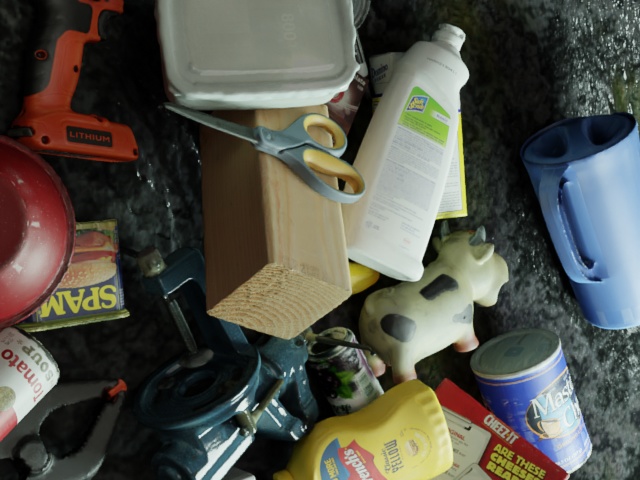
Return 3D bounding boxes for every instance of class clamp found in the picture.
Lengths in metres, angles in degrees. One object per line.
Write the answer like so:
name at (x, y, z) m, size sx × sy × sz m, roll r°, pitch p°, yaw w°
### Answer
clamp at (-0.239, 0.191, 0.879) m, size 0.209 × 0.036 × 0.164 m, roll -31°, pitch 96°, yaw -34°

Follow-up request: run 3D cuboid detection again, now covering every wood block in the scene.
wood block at (-0.042, -0.031, 0.931) m, size 0.090 × 0.091 × 0.206 m, roll 21°, pitch 46°, yaw -33°

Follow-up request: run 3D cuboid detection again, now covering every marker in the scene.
marker at (0.033, -0.197, 1.086) m, size 0.020 × 0.020 × 0.121 m, roll -27°, pitch 108°, yaw -33°

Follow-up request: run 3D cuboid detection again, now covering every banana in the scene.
banana at (-0.017, 0.016, 1.047) m, size 0.197 × 0.037 × 0.069 m, roll 34°, pitch 73°, yaw -33°

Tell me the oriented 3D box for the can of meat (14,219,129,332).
can of meat at (-0.214, 0.028, 0.890) m, size 0.101 × 0.058 × 0.084 m, roll -7°, pitch 94°, yaw -36°

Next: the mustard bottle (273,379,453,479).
mustard bottle at (0.031, 0.213, 1.027) m, size 0.191 × 0.058 × 0.096 m, roll -22°, pitch 110°, yaw -16°

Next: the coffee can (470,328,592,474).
coffee can at (0.238, 0.185, 1.203) m, size 0.102 × 0.103 × 0.140 m, roll -31°, pitch 110°, yaw -32°

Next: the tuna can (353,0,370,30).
tuna can at (0.003, -0.236, 1.038) m, size 0.086 × 0.034 × 0.086 m, roll -2°, pitch 95°, yaw -18°

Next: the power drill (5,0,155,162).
power drill at (-0.188, -0.162, 0.902) m, size 0.184 × 0.057 × 0.187 m, roll 3°, pitch 88°, yaw -37°

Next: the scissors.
scissors at (-0.042, -0.095, 0.896) m, size 0.201 × 0.016 × 0.096 m, roll 29°, pitch 41°, yaw -27°

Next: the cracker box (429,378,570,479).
cracker box at (0.124, 0.274, 1.091) m, size 0.164 × 0.072 × 0.213 m, roll 38°, pitch 61°, yaw 17°

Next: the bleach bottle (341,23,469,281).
bleach bottle at (0.094, -0.093, 1.059) m, size 0.102 × 0.068 × 0.251 m, roll 25°, pitch 81°, yaw -24°

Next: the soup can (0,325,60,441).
soup can at (-0.260, 0.122, 0.827) m, size 0.102 × 0.069 × 0.068 m, roll -49°, pitch 119°, yaw -35°

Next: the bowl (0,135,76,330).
bowl at (-0.267, -0.010, 0.809) m, size 0.162 × 0.055 × 0.162 m, roll 2°, pitch 83°, yaw -12°

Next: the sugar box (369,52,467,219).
sugar box at (0.103, -0.109, 1.126) m, size 0.093 × 0.048 × 0.176 m, roll -6°, pitch 93°, yaw -34°

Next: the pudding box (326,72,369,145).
pudding box at (-0.016, -0.143, 1.039) m, size 0.113 × 0.039 × 0.090 m, roll 31°, pitch 74°, yaw -33°

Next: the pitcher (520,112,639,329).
pitcher at (0.326, -0.015, 1.246) m, size 0.149 × 0.145 × 0.243 m, roll -23°, pitch 112°, yaw -2°
